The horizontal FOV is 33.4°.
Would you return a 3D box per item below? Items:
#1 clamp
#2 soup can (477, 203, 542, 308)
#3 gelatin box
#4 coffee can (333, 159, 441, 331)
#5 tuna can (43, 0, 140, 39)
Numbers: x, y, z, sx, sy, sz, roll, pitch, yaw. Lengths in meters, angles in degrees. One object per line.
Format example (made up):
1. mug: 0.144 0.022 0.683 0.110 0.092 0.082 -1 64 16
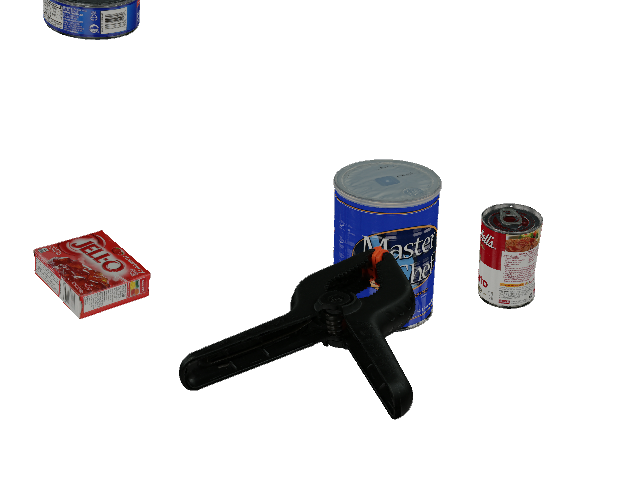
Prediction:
1. clamp: 0.002 0.060 0.776 0.165 0.036 0.209 2 25 16
2. soup can: 0.215 0.018 1.216 0.068 0.102 0.068 -1 30 1
3. gelatin box: -0.211 0.029 0.981 0.073 0.030 0.089 -18 40 -36
4. coffee can: 0.063 0.004 1.045 0.103 0.140 0.103 0 27 0
5. tuna can: -0.203 -0.209 0.947 0.086 0.034 0.086 5 33 -4
